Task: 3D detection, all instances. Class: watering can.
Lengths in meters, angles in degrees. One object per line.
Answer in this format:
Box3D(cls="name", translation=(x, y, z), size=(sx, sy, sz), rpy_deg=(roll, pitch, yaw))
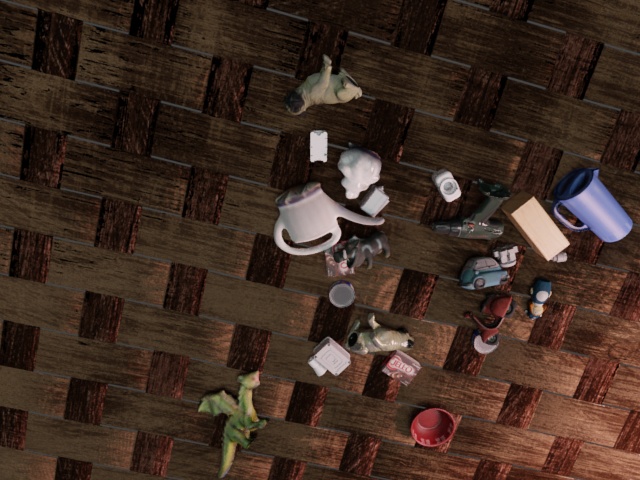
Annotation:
Box3D(cls="watering can", translation=(0.005, -0.080, 1.595), size=(0.346, 0.105, 0.222), rpy_deg=(-20, 106, 12))

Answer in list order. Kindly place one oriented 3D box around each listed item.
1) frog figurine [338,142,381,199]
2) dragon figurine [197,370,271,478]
Box3D(cls="frog figurine", translation=(0.112, -0.203, 1.568), size=(0.136, 0.124, 0.159), rpy_deg=(21, 94, -28))
Box3D(cls="dragon figurine", translation=(-0.322, 0.631, 1.810), size=(0.243, 0.122, 0.408), rpy_deg=(39, 99, 5))
